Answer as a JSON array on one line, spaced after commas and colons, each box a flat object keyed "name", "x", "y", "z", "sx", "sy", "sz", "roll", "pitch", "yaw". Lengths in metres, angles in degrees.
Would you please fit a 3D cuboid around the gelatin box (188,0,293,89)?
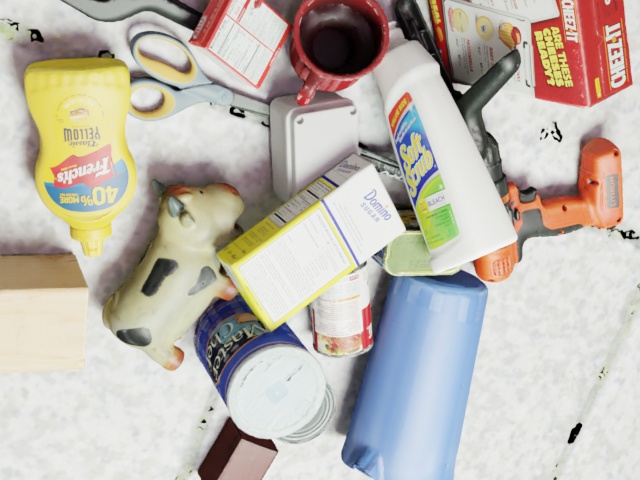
[{"name": "gelatin box", "x": -0.076, "y": -0.198, "z": 1.025, "sx": 0.089, "sy": 0.030, "sz": 0.073, "roll": 32, "pitch": 84, "yaw": -49}]

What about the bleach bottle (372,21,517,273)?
[{"name": "bleach bottle", "x": 0.110, "y": -0.098, "z": 1.079, "sx": 0.068, "sy": 0.103, "sz": 0.251, "roll": -21, "pitch": 86, "yaw": -27}]

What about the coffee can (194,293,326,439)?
[{"name": "coffee can", "x": -0.066, "y": 0.128, "z": 1.113, "sx": 0.102, "sy": 0.140, "sz": 0.103, "roll": -7, "pitch": 112, "yaw": -19}]

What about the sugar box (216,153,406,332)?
[{"name": "sugar box", "x": -0.007, "y": 0.001, "z": 1.071, "sx": 0.176, "sy": 0.048, "sz": 0.093, "roll": -37, "pitch": 124, "yaw": -12}]

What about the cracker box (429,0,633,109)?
[{"name": "cracker box", "x": 0.195, "y": -0.227, "z": 1.036, "sx": 0.072, "sy": 0.214, "sz": 0.164, "roll": -27, "pitch": 117, "yaw": -25}]

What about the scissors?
[{"name": "scissors", "x": -0.114, "y": -0.132, "z": 1.066, "sx": 0.201, "sy": 0.016, "sz": 0.096, "roll": 34, "pitch": 99, "yaw": -32}]

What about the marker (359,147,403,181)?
[{"name": "marker", "x": 0.084, "y": -0.074, "z": 1.139, "sx": 0.121, "sy": 0.020, "sz": 0.020, "roll": 20, "pitch": 103, "yaw": -4}]

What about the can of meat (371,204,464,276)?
[{"name": "can of meat", "x": 0.099, "y": 0.000, "z": 1.160, "sx": 0.102, "sy": 0.084, "sz": 0.057, "roll": -1, "pitch": 110, "yaw": -21}]

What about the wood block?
[{"name": "wood block", "x": -0.333, "y": 0.072, "z": 1.017, "sx": 0.205, "sy": 0.091, "sz": 0.090, "roll": -1, "pitch": 110, "yaw": -21}]

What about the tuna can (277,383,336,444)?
[{"name": "tuna can", "x": -0.027, "y": 0.186, "z": 1.212, "sx": 0.086, "sy": 0.034, "sz": 0.086, "roll": -7, "pitch": 112, "yaw": -19}]

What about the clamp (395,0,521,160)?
[{"name": "clamp", "x": 0.144, "y": -0.136, "z": 1.098, "sx": 0.036, "sy": 0.165, "sz": 0.210, "roll": -28, "pitch": 129, "yaw": -26}]

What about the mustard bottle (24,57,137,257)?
[{"name": "mustard bottle", "x": -0.225, "y": -0.075, "z": 1.021, "sx": 0.096, "sy": 0.058, "sz": 0.192, "roll": -5, "pitch": 112, "yaw": -11}]

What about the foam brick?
[{"name": "foam brick", "x": -0.092, "y": 0.250, "z": 1.200, "sx": 0.051, "sy": 0.053, "sz": 0.078, "roll": 27, "pitch": 99, "yaw": -28}]

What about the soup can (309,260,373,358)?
[{"name": "soup can", "x": 0.021, "y": 0.069, "z": 1.166, "sx": 0.068, "sy": 0.069, "sz": 0.102, "roll": -12, "pitch": 113, "yaw": -17}]

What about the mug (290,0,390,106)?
[{"name": "mug", "x": 0.009, "y": -0.181, "z": 1.040, "sx": 0.093, "sy": 0.081, "sz": 0.117, "roll": 27, "pitch": 82, "yaw": -5}]

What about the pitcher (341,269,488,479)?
[{"name": "pitcher", "x": 0.117, "y": 0.151, "z": 1.211, "sx": 0.145, "sy": 0.149, "sz": 0.243, "roll": 10, "pitch": 103, "yaw": -8}]

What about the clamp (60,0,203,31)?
[{"name": "clamp", "x": -0.166, "y": -0.252, "z": 0.986, "sx": 0.171, "sy": 0.039, "sz": 0.120, "roll": -1, "pitch": 113, "yaw": -24}]

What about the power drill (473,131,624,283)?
[{"name": "power drill", "x": 0.250, "y": -0.057, "z": 1.214, "sx": 0.187, "sy": 0.057, "sz": 0.184, "roll": -16, "pitch": 119, "yaw": -12}]
